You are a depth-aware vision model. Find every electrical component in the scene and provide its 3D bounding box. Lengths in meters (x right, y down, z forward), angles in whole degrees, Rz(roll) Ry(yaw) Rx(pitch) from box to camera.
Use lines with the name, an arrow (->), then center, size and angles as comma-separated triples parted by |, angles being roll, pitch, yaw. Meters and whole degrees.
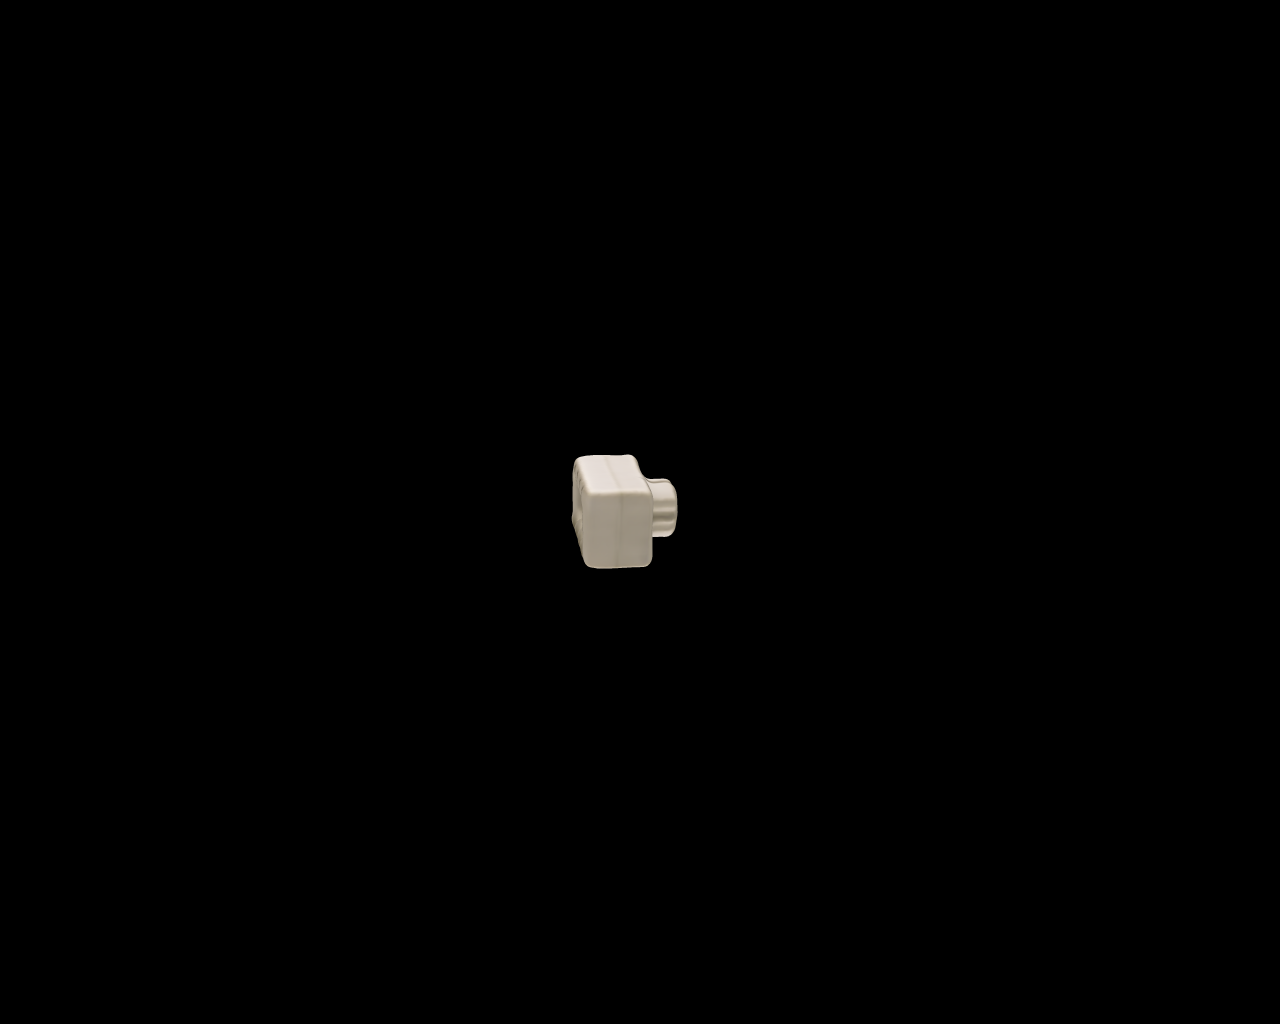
electrical component -> 0.001, -0.003, 0.650 | 0.076, 0.047, 0.083 | -2, 18, -7
